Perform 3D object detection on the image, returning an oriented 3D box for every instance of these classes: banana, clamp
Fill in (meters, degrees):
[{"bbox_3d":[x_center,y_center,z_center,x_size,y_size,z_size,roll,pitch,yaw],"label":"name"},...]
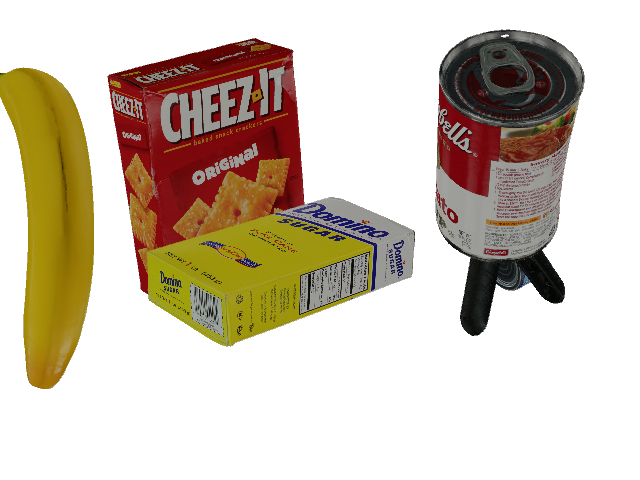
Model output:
[{"bbox_3d":[-0.152,-0.020,0.596,0.037,0.198,0.070,1,-23,-36],"label":"banana"},{"bbox_3d":[0.147,-0.005,0.908,0.120,0.171,0.039,-28,11,-40],"label":"clamp"}]

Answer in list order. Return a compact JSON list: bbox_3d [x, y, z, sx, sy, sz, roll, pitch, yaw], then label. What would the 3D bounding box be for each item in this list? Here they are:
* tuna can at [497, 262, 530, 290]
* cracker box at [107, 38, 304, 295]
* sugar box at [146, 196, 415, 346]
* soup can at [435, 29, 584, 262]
[{"bbox_3d":[0.215,0.014,1.223,0.033,0.086,0.086,-26,10,-21],"label":"tuna can"},{"bbox_3d":[-0.097,-0.064,0.994,0.163,0.214,0.072,-22,31,-34],"label":"cracker box"},{"bbox_3d":[-0.025,0.016,0.764,0.175,0.048,0.093,-21,33,-37],"label":"sugar box"},{"bbox_3d":[0.093,-0.046,0.541,0.068,0.068,0.102,0,-41,4],"label":"soup can"}]
